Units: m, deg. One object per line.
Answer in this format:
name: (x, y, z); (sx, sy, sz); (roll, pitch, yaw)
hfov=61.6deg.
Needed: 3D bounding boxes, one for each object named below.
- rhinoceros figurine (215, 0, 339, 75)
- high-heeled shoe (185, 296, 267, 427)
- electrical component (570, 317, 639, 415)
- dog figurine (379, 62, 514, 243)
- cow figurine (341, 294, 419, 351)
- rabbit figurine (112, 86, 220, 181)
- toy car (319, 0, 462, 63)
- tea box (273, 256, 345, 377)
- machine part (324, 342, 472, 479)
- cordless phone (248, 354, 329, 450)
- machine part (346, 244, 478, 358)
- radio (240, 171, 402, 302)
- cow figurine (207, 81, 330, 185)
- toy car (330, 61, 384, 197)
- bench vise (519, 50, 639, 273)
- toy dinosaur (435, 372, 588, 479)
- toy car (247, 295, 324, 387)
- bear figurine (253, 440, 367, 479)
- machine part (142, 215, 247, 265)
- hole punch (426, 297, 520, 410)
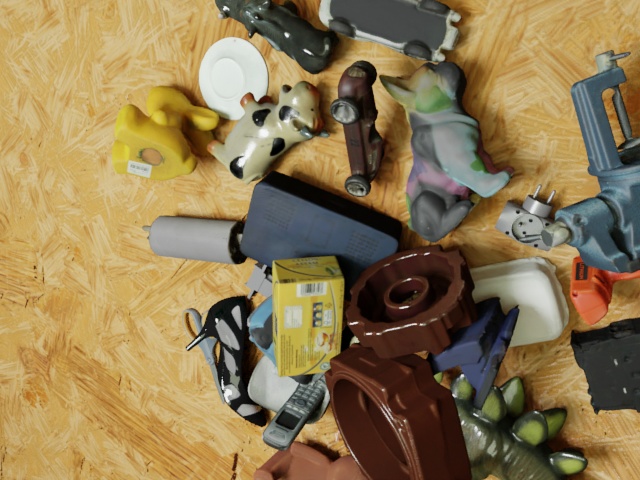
rhinoceros figurine: (-0.065, -0.307, 0.776); (0.190, 0.112, 0.073); (35, 118, 3)
high-heeled shoe: (-0.135, 0.223, 0.997); (0.145, 0.086, 0.248); (-38, 108, -3)
electrical component: (0.419, 0.166, 0.716); (0.134, 0.058, 0.114); (-19, 98, 28)
dog figurine: (0.149, -0.129, 0.733); (0.219, 0.108, 0.191); (51, 121, 9)
cow figurine: (0.093, 0.119, 0.829); (0.068, 0.098, 0.167); (47, 118, 13)
rabbit figurine: (-0.247, -0.189, 0.877); (0.162, 0.173, 0.121); (5, 139, -10)
toy car: (0.094, -0.301, 0.736); (0.202, 0.056, 0.073); (24, 106, 16)
tea box: (-0.019, 0.113, 0.788); (0.098, 0.068, 0.169); (-2, 120, -11)
machine part: (0.096, 0.247, 0.726); (0.201, 0.087, 0.201); (9, 119, 60)
cordless phone: (-0.069, 0.272, 0.897); (0.147, 0.184, 0.088); (18, 116, 19)
machine part: (0.120, 0.079, 0.710); (0.179, 0.179, 0.056); (-14, 121, 27)
radio: (-0.002, -0.003, 0.828); (0.230, 0.073, 0.131); (23, 115, 5)
cow figurine: (-0.073, -0.166, 0.834); (0.195, 0.085, 0.127); (-45, 78, 25)
toy car: (0.059, -0.144, 0.733); (0.053, 0.089, 0.201); (7, 143, 19)
bench vise: (0.339, -0.092, 0.623); (0.224, 0.129, 0.240); (-19, 99, 4)
toy dinosaur: (0.252, 0.295, 0.794); (0.471, 0.105, 0.198); (34, 110, -2)
toy car: (-0.048, 0.163, 0.907); (0.109, 0.103, 0.161); (-41, 95, -16)
bear figurine: (0.003, 0.429, 0.943); (0.196, 0.132, 0.120); (2, 111, 30)
machine part: (-0.211, -0.001, 0.947); (0.243, 0.079, 0.079); (5, 106, 22)
hole punch: (0.199, 0.137, 0.702); (0.092, 0.142, 0.115); (27, 126, 20)
